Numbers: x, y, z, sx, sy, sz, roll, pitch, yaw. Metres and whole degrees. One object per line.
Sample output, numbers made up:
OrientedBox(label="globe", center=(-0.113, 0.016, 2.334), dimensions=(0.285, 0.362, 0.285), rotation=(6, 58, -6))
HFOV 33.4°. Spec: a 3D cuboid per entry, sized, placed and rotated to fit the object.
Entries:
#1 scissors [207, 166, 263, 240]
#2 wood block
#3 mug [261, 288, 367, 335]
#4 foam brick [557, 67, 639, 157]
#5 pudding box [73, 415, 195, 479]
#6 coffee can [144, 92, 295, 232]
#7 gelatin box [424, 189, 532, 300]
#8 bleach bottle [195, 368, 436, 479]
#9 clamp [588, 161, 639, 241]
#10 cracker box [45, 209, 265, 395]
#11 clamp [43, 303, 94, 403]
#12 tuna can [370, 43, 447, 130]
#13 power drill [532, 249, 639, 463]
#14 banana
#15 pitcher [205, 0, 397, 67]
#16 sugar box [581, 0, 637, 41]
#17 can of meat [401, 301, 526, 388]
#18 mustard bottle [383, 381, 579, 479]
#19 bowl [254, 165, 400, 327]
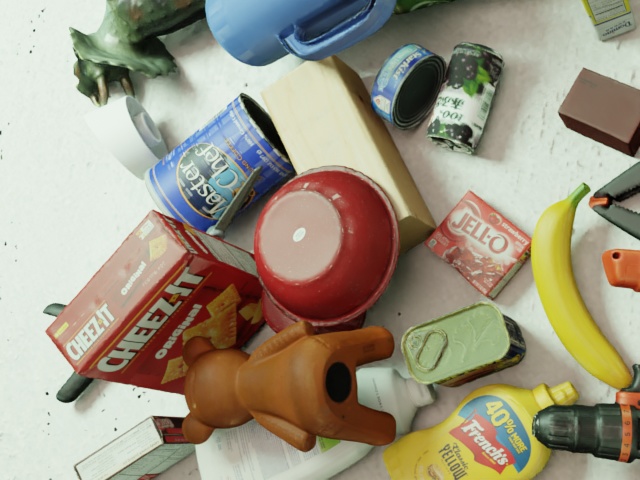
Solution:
OrientedBox(label="scissors", center=(-0.132, 0.000, 1.140), dimensions=(0.016, 0.096, 0.202), rotation=(63, 140, 47))
OrientedBox(label="wood block", center=(0.030, -0.081, 1.111), dimensions=(0.090, 0.090, 0.206), rotation=(-31, 67, 17))
OrientedBox(label="mug", center=(-0.008, 0.078, 1.098), dimensions=(0.093, 0.081, 0.117), rotation=(-11, 74, 22))
OrientedBox(label="foam brick", center=(0.279, -0.123, 1.030), dimensions=(0.078, 0.051, 0.053), rotation=(30, 91, 27))
OrientedBox(label="pudding box", center=(-0.192, 0.230, 1.144), dimensions=(0.114, 0.090, 0.039), rotation=(-35, 67, 14))
OrientedBox(label="coffee can", center=(-0.106, -0.078, 1.166), dimensions=(0.140, 0.102, 0.103), rotation=(-38, 66, 12))
OrientedBox(label="gelatin box", center=(0.160, 0.004, 1.067), dimensions=(0.089, 0.030, 0.073), rotation=(43, 97, 26))
OrientedBox(label="bleach bottle", center=(0.000, 0.201, 1.079), dimensions=(0.251, 0.068, 0.102), rotation=(-24, 69, 16))
OrientedBox(label="clamp", center=(0.357, -0.029, 0.981), dimensions=(0.210, 0.036, 0.164), rotation=(-10, 75, 25))
OrientedBox(label="cracker box", center=(-0.147, 0.074, 1.088), dimensions=(0.164, 0.213, 0.072), rotation=(-48, 63, 8))
OrientedBox(label="clamp", center=(-0.248, 0.101, 1.228), dimensions=(0.171, 0.039, 0.120), rotation=(-28, 74, 13))
OrientedBox(label="tuna can", center=(0.092, -0.159, 1.104), dimensions=(0.034, 0.086, 0.086), rotation=(36, 94, 29))
OrientedBox(label="power drill", center=(0.285, 0.104, 0.949), dimensions=(0.184, 0.057, 0.187), rotation=(4, 84, 4))
OrientedBox(label="banana", center=(0.239, 0.048, 1.007), dimensions=(0.070, 0.037, 0.198), rotation=(-17, 81, 38))
OrientedBox(label="pitcher", center=(-0.007, -0.262, 1.087), dimensions=(0.243, 0.149, 0.145), rotation=(-24, 104, 43))
OrientedBox(label="sugar box", center=(0.255, -0.264, 1.002), dimensions=(0.048, 0.176, 0.093), rotation=(-19, 72, 22))
OrientedBox(label="can of meat", center=(0.140, 0.103, 1.023), dimensions=(0.102, 0.083, 0.057), rotation=(-23, 70, 18))
OrientedBox(label="mustard bottle", center=(0.160, 0.192, 1.009), dimensions=(0.192, 0.058, 0.096), rotation=(-36, 68, 13))
OrientedBox(label="bowl", center=(-0.007, 0.001, 1.030), dimensions=(0.162, 0.055, 0.162), rotation=(-6, 78, 28))
